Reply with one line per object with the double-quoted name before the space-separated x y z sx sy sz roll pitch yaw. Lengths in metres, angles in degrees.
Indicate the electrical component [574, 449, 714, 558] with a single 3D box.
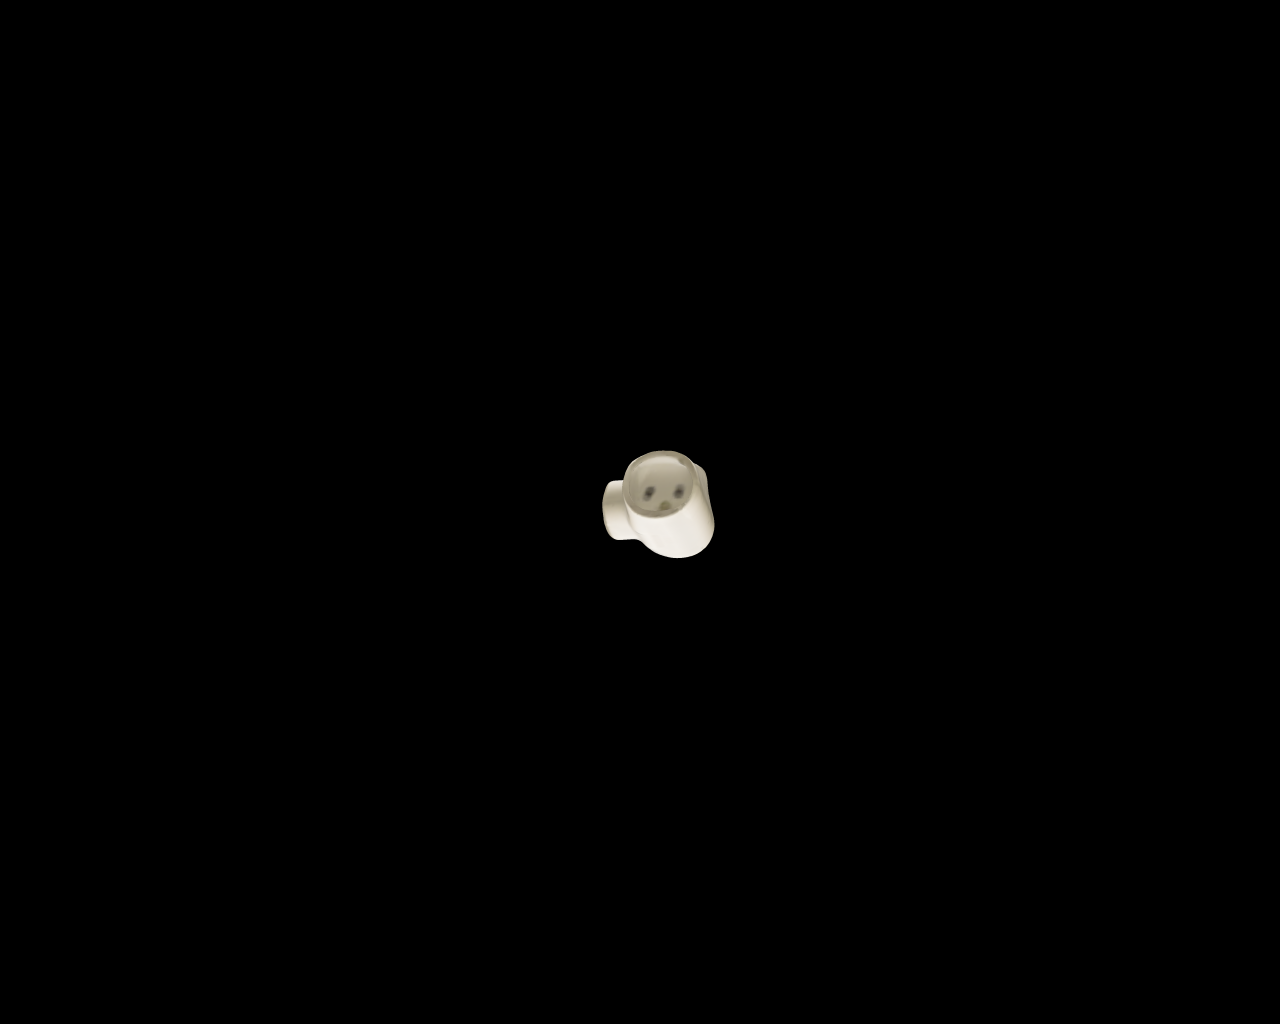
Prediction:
"electrical component" 0.001 -0.003 0.650 0.079 0.043 0.077 -4 -20 11
